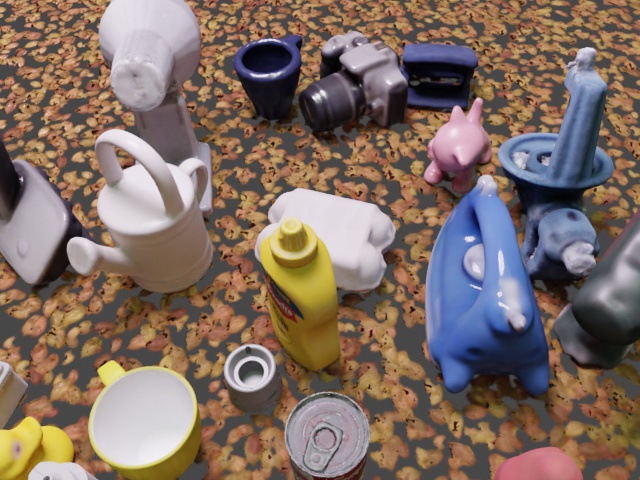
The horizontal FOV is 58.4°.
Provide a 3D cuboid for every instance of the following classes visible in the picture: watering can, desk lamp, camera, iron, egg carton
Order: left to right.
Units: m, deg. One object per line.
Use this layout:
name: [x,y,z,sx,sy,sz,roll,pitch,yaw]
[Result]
watering can: [-0.181,-0.029,0.597,0.100,0.194,0.173,8,54,8]
desk lamp: [-0.192,-0.163,0.685,0.118,0.214,0.203,-8,54,-4]
egg carton: [0.006,0.002,0.647,0.150,0.069,0.107,13,55,11]
camera: [0.034,-0.218,0.790,0.137,0.101,0.143,-27,57,-17]
iron: [0.170,0.020,0.585,0.118,0.141,0.258,0,53,2]

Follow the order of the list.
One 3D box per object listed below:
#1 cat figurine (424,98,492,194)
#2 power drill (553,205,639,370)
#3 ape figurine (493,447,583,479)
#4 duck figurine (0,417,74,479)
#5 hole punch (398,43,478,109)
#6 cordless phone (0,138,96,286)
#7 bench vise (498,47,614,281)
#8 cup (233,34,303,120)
cat figurine: [0.174,-0.122,0.704,0.067,0.118,0.128,23,57,18]
power drill: [0.301,0.026,0.535,0.075,0.208,0.230,36,62,25]
ape figurine: [0.188,0.206,0.477,0.076,0.092,0.078,28,59,21]
duck figurine: [-0.276,0.200,0.498,0.077,0.086,0.105,31,60,23]
hole punch: [0.166,-0.252,0.818,0.108,0.091,0.101,6,54,6]
cordless phone: [-0.335,-0.051,0.623,0.147,0.185,0.094,38,63,26]
bench vise: [0.270,-0.071,0.601,0.121,0.220,0.207,-14,54,-8]
cup: [-0.062,-0.225,0.802,0.091,0.095,0.118,28,59,21]
